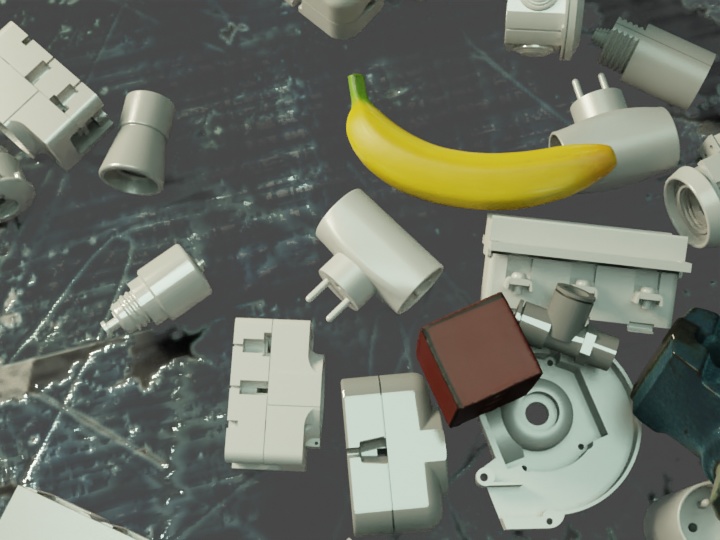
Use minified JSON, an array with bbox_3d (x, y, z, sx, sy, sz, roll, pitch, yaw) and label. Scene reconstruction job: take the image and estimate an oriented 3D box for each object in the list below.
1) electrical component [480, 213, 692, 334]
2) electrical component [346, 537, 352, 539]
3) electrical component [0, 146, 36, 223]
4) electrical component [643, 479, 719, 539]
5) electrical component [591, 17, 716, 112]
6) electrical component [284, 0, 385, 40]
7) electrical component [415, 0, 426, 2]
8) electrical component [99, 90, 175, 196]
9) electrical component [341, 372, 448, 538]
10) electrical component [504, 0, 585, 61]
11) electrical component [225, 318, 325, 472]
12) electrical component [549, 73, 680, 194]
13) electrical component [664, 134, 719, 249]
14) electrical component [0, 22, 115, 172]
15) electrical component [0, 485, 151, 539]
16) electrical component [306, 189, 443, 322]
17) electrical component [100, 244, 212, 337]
[{"bbox_3d":[0.141,0.002,0.692,0.121,0.078,0.063,6,95,2],"label":"electrical component"},{"bbox_3d":[0.003,0.207,0.636,0.078,0.058,0.057,41,75,11],"label":"electrical component"},{"bbox_3d":[-0.251,-0.066,0.727,0.048,0.048,0.062,-25,68,-7],"label":"electrical component"},{"bbox_3d":[0.217,0.146,0.642,0.079,0.077,0.044,-19,74,-6],"label":"electrical component"},{"bbox_3d":[0.200,-0.147,0.748,0.081,0.043,0.043,27,75,8],"label":"electrical component"},{"bbox_3d":[-0.029,-0.217,0.762,0.095,0.059,0.053,40,77,11],"label":"electrical component"},{"bbox_3d":[0.051,-0.258,0.765,0.057,0.078,0.113,-8,73,-5],"label":"electrical component"},{"bbox_3d":[-0.149,-0.089,0.735,0.044,0.044,0.065,8,69,3],"label":"electrical component"},{"bbox_3d":[0.022,0.114,0.665,0.059,0.053,0.095,-5,73,-1],"label":"electrical component"},{"bbox_3d":[0.128,-0.186,0.742,0.051,0.080,0.080,4,73,7],"label":"electrical component"},{"bbox_3d":[-0.051,0.079,0.678,0.056,0.050,0.089,2,73,1],"label":"electrical component"},{"bbox_3d":[0.167,-0.097,0.734,0.077,0.043,0.079,-14,74,-4],"label":"electrical component"},{"bbox_3d":[0.240,-0.048,0.712,0.057,0.058,0.078,-23,74,-9],"label":"electrical component"},{"bbox_3d":[-0.223,-0.115,0.737,0.089,0.050,0.055,41,78,11],"label":"electrical component"},{"bbox_3d":[-0.148,0.200,0.636,0.150,0.061,0.089,23,75,7],"label":"electrical component"},{"bbox_3d":[0.000,0.000,0.705,0.077,0.044,0.079,44,78,12],"label":"electrical component"},{"bbox_3d":[-0.133,0.017,0.702,0.078,0.040,0.040,-36,76,-9],"label":"electrical component"}]
